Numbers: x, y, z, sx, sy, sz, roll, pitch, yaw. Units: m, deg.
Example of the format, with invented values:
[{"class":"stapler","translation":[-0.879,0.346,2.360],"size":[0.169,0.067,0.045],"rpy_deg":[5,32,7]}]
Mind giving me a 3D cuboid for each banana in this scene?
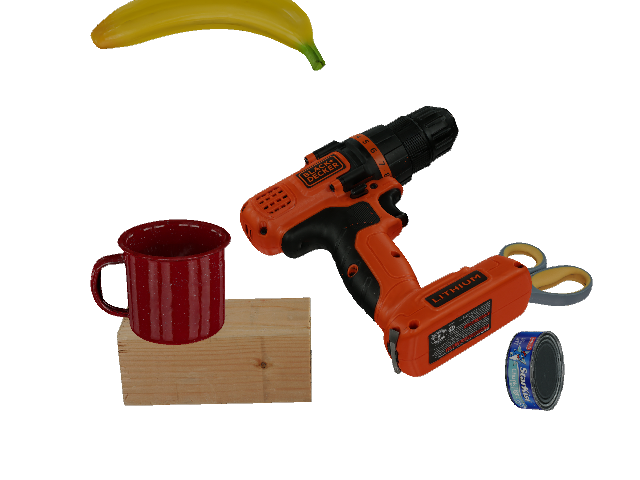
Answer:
[{"class":"banana","translation":[-0.092,-0.187,0.903],"size":[0.198,0.069,0.037],"rpy_deg":[5,-33,0]}]

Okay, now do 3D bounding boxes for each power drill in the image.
[{"class":"power drill","translation":[0.061,-0.007,0.752],"size":[0.184,0.057,0.188],"rpy_deg":[-31,51,-14]}]

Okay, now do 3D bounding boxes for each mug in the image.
[{"class":"mug","translation":[-0.133,0.036,0.894],"size":[0.117,0.081,0.093],"rpy_deg":[-4,21,-13]}]

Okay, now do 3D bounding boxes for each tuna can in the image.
[{"class":"tuna can","translation":[0.232,0.141,1.158],"size":[0.034,0.086,0.085],"rpy_deg":[-2,-1,35]}]

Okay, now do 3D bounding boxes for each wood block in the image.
[{"class":"wood block","translation":[-0.113,0.123,1.186],"size":[0.206,0.091,0.090],"rpy_deg":[-1,23,0]}]

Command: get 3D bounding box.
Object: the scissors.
[{"class":"scissors","translation":[0.151,0.039,0.941],"size":[0.201,0.016,0.096],"rpy_deg":[-7,35,-28]}]
